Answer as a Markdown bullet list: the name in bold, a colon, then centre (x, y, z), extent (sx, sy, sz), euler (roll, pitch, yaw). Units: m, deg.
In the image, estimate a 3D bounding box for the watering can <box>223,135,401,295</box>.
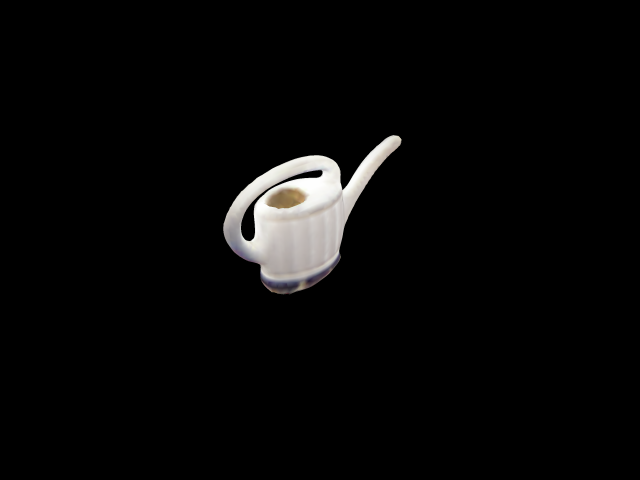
- **watering can**: centre (0.003, -0.043, 0.850), extent (0.351, 0.219, 0.105), euler (-24, 41, -29)
